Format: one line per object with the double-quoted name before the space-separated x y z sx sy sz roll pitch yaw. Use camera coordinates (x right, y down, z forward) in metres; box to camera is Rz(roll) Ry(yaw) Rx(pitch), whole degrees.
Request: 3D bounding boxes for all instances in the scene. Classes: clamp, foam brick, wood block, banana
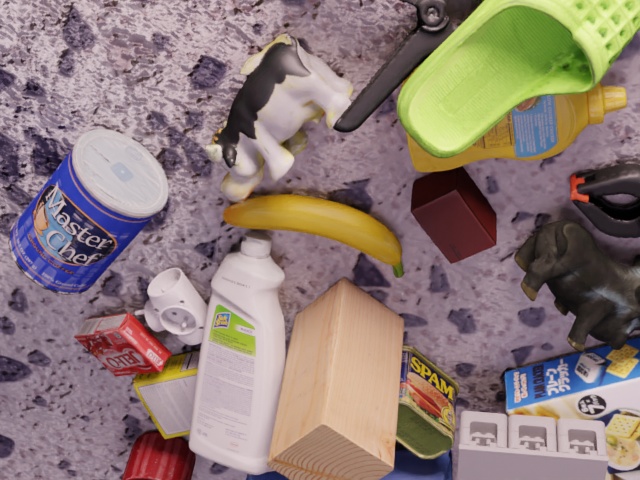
"clamp" 0.084 -0.198 0.890 0.210 0.036 0.164 -19 106 5
"foam brick" 0.129 -0.026 1.028 0.053 0.051 0.078 -25 121 26
"wood block" 0.020 0.150 1.086 0.090 0.206 0.090 36 125 -20
"clamp" 0.318 -0.021 1.012 0.171 0.039 0.120 9 123 7
"banana" 0.003 -0.011 1.069 0.197 0.037 0.070 19 128 -7

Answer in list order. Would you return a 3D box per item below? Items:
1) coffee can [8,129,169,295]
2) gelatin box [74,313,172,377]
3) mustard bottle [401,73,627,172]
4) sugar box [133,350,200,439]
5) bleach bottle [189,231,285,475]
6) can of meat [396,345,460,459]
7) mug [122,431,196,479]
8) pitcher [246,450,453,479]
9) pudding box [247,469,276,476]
"coffee can" -0.229 -0.026 1.050 0.102 0.102 0.141 34 126 -18
"gelatin box" -0.221 0.119 1.193 0.089 0.030 0.073 -11 129 43
"mustard bottle" 0.172 -0.115 0.946 0.192 0.058 0.096 -5 122 13
"sugar box" -0.116 0.169 1.226 0.176 0.048 0.093 -15 121 16
"bleach bottle" -0.075 0.115 1.127 0.103 0.068 0.251 16 109 18
"can of meat" 0.105 0.180 1.176 0.102 0.084 0.058 40 124 -21
"mug" -0.200 0.300 1.319 0.093 0.081 0.117 7 129 3
"pitcher" 0.040 0.314 1.276 0.243 0.145 0.149 1 116 12
"pudding box" -0.032 0.218 1.222 0.114 0.090 0.039 -15 124 20
